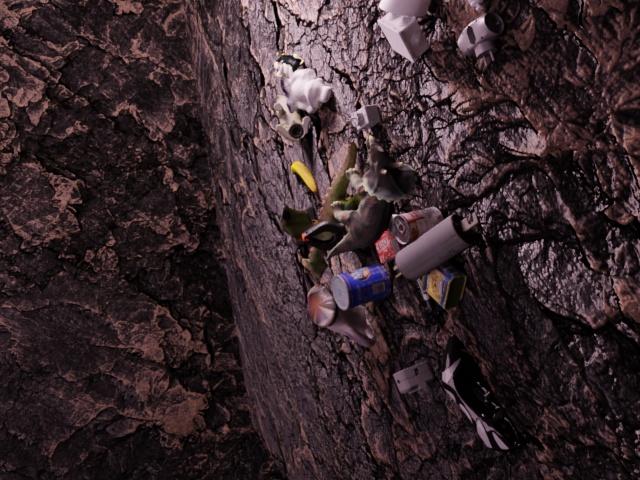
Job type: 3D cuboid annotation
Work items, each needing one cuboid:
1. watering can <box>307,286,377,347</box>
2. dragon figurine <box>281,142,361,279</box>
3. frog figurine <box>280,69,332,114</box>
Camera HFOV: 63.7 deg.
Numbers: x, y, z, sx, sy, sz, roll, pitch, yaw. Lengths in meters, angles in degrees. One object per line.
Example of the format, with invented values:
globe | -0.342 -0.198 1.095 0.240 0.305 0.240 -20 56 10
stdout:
watering can | 0.050 0.205 1.611 0.103 0.222 0.354 -53 37 12
dragon figurine | 0.005 -0.076 1.509 0.124 0.244 0.403 -137 38 -59
frog figurine | -0.027 -0.461 1.591 0.159 0.123 0.137 -2 93 30
